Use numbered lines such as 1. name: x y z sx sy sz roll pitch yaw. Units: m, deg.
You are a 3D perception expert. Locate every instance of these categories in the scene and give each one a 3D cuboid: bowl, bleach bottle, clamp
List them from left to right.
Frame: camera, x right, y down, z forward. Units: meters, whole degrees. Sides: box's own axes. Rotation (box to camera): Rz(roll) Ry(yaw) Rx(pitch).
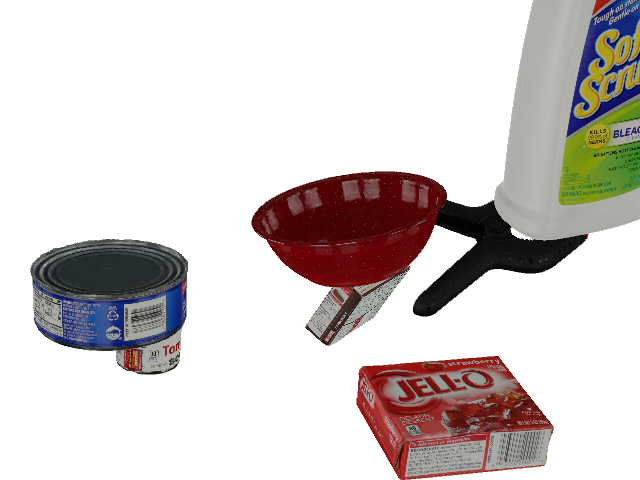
1. bowl: 0.027 -0.005 0.882 0.162 0.055 0.162 -9 22 3
2. clamp: 0.165 0.004 1.039 0.210 0.164 0.036 -2 -41 -5
3. bleach bottle: 0.165 -0.128 0.647 0.102 0.251 0.068 -11 31 -17

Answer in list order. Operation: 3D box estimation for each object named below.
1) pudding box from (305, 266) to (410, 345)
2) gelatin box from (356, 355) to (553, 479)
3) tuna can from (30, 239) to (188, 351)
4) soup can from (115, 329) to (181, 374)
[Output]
1. pudding box: 0.044 0.064 1.226 0.039 0.090 0.113 42 35 14
2. gelatin box: 0.072 0.096 0.592 0.089 0.030 0.073 -2 26 -16
3. tuna can: -0.117 0.029 0.594 0.086 0.034 0.086 2 20 -1
4. soup can: -0.175 0.078 1.092 0.068 0.102 0.068 5 21 -2
